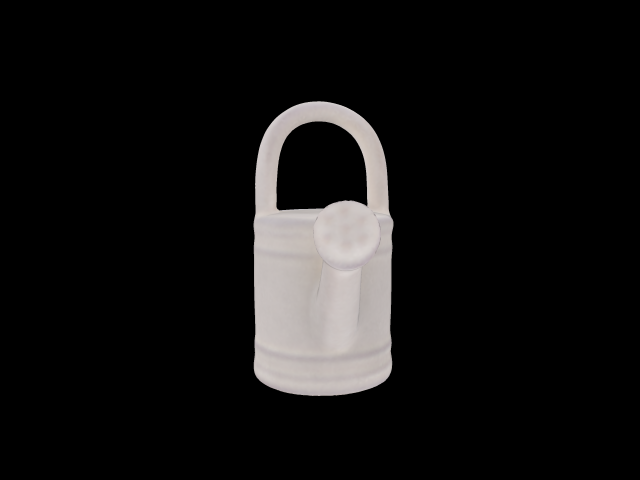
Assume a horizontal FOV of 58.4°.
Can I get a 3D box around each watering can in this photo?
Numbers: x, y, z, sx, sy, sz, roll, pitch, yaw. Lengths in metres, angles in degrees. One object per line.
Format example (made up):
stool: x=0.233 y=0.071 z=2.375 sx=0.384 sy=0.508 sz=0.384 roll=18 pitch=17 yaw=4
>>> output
watering can: x=0.006 y=0.001 z=0.400 sx=0.101 sy=0.194 sz=0.172 roll=-4 pitch=8 yaw=-30
